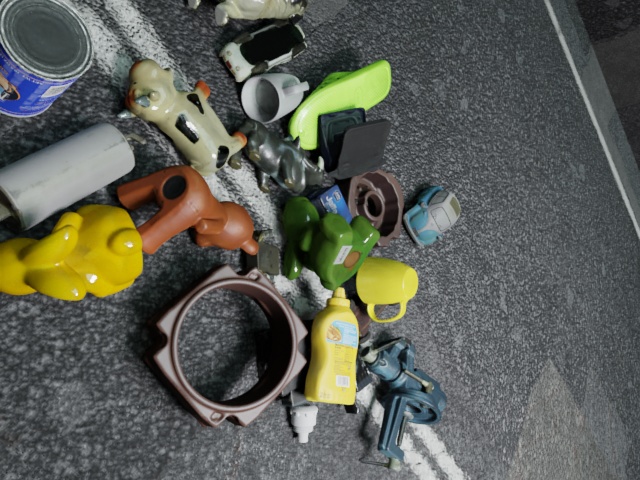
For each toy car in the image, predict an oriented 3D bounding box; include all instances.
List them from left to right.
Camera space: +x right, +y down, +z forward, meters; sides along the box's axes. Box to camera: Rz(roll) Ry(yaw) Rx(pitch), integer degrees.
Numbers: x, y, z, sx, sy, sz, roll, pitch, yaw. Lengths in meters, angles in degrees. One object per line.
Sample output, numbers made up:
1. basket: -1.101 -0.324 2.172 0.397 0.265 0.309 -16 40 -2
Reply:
1. toy car: -0.096 -0.345 0.968 0.202 0.056 0.073 -43 106 -41
2. toy car: 0.108 0.125 1.081 0.202 0.053 0.089 -37 105 -40
3. toy car: 0.270 -0.062 1.237 0.162 0.103 0.109 -44 114 -37

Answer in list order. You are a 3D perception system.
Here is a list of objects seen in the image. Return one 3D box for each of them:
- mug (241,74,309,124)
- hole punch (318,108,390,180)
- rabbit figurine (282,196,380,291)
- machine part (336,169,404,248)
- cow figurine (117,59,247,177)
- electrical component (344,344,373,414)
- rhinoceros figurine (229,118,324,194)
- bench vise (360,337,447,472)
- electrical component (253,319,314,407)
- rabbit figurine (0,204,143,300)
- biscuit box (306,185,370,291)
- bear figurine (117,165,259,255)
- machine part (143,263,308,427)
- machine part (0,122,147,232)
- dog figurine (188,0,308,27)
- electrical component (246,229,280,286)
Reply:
1. mug: -0.068 -0.261 0.948 0.107 0.110 0.080 -42 112 -53
2. hole punch: 0.057 -0.183 1.006 0.142 0.092 0.115 -20 136 -33
3. rabbit figurine: -0.002 -0.003 0.943 0.121 0.170 0.159 -10 131 -43
4. machine part: 0.100 -0.068 1.106 0.179 0.056 0.179 9 77 -42
5. cow figurine: -0.213 -0.181 0.808 0.194 0.086 0.127 54 44 -24
6. electrical component: 0.055 0.254 0.988 0.048 0.075 0.119 -26 97 -43
7. rhinoceros figurine: -0.073 -0.141 0.945 0.190 0.073 0.112 29 58 -38
8. bench vise: 0.153 0.317 1.042 0.223 0.129 0.240 46 48 -29
9. electrical component: -0.046 0.208 0.912 0.115 0.058 0.134 -9 88 -43
10. rabbit figurine: -0.307 0.028 0.645 0.173 0.162 0.121 -10 102 -27
11. biscuit box: 0.036 -0.002 1.026 0.059 0.063 0.202 -40 111 -41
12. bear figurine: -0.184 -0.029 0.799 0.120 0.132 0.195 62 4 26
13. machine part: -0.132 0.150 0.780 0.201 0.087 0.201 -42 99 -28
14. machine part: -0.326 -0.084 0.680 0.243 0.079 0.079 -44 113 -39
15. dog figurine: -0.128 -0.438 0.916 0.172 0.121 0.190 52 37 9
16. electrical component: -0.091 0.033 0.893 0.078 0.045 0.102 27 57 -52
